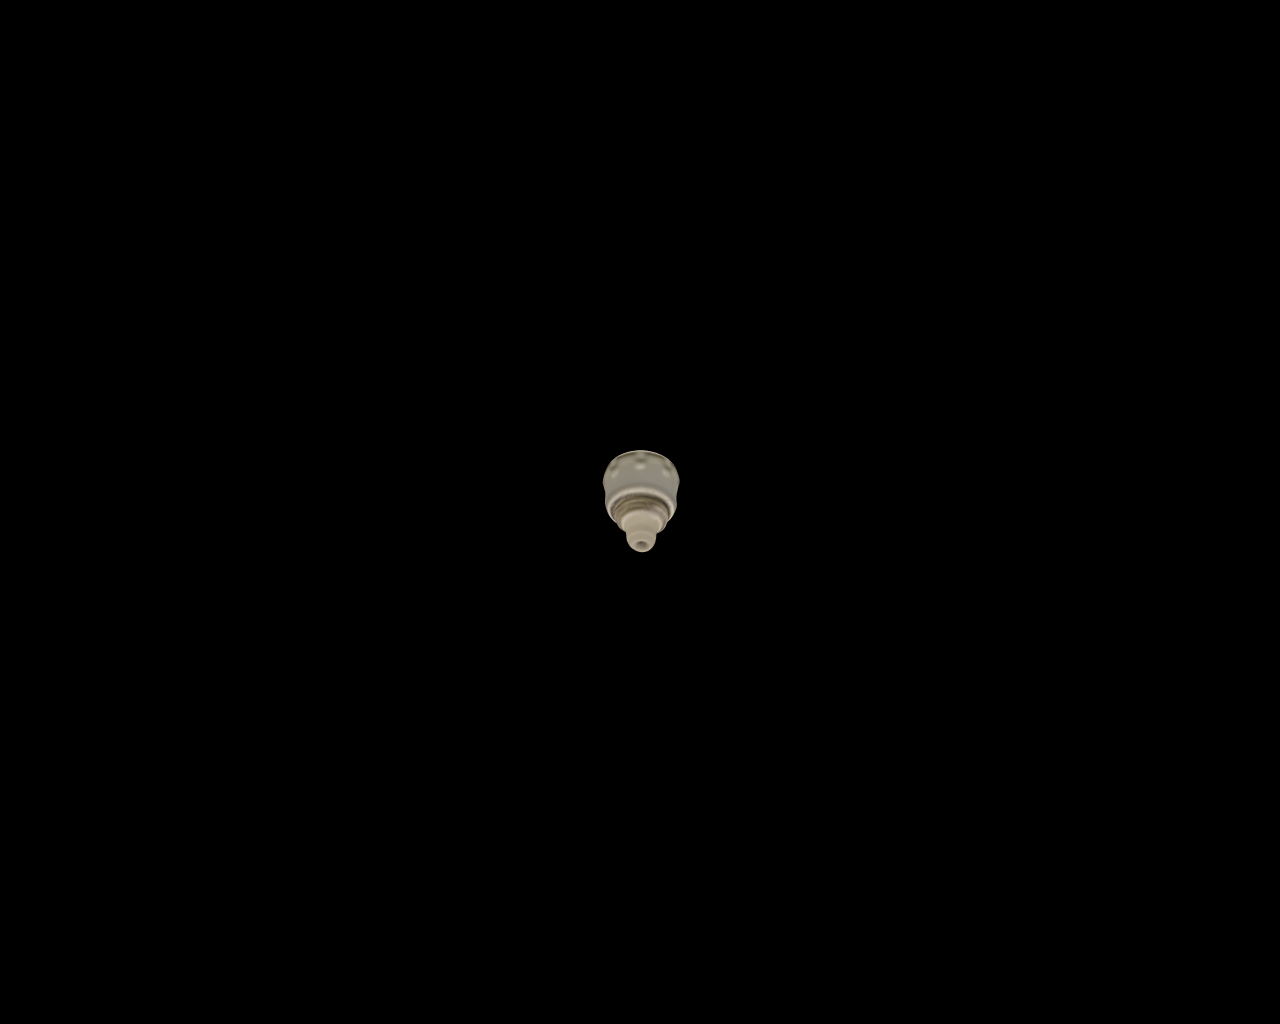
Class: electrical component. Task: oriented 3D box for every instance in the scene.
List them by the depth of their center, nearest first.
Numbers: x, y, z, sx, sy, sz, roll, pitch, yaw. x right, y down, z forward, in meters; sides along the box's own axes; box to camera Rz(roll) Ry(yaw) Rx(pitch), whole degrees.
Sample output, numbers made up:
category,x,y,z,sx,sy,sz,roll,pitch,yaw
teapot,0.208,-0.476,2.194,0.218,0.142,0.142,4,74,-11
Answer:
category,x,y,z,sx,sy,sz,roll,pitch,yaw
electrical component,0.001,-0.003,0.650,0.048,0.062,0.048,0,-41,0
